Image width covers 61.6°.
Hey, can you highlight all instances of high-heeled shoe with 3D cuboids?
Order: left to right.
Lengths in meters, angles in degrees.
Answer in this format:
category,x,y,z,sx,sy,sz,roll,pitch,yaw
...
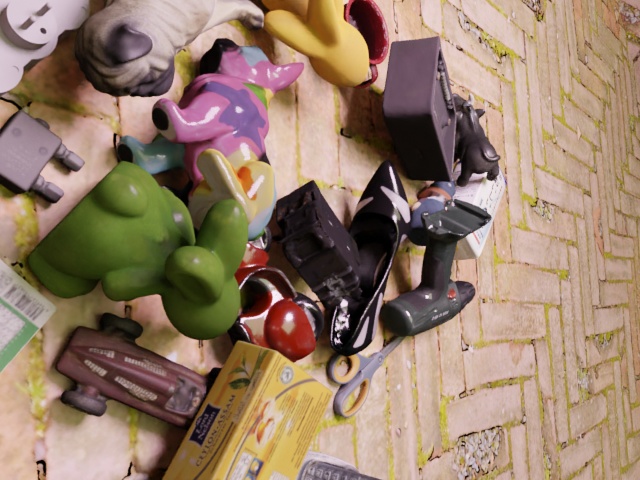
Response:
category,x,y,z,sx,sy,sz,roll,pitch,yaw
high-heeled shoe,0.055,0.024,0.704,0.145,0.086,0.248,-24,118,-61

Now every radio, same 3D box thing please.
category,x,y,z,sx,sy,sz,roll,pitch,yaw
radio,0.157,-0.188,0.808,0.229,0.073,0.131,44,52,-64

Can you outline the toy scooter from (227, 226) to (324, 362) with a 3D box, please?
category,x,y,z,sx,sy,sz,roll,pitch,yaw
toy scooter,-0.076,0.076,0.578,0.135,0.075,0.183,-45,114,-41

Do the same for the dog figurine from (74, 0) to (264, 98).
category,x,y,z,sx,sy,sz,roll,pitch,yaw
dog figurine,-0.165,-0.215,0.480,0.190,0.173,0.121,-46,144,-31

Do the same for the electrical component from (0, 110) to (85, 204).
category,x,y,z,sx,sy,sz,roll,pitch,yaw
electrical component,-0.249,-0.075,0.447,0.094,0.021,0.063,41,57,-36

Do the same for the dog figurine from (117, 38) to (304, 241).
category,x,y,z,sx,sy,sz,roll,pitch,yaw
dog figurine,-0.082,-0.113,0.564,0.191,0.108,0.219,51,45,-7

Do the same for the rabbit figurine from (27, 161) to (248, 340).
category,x,y,z,sx,sy,sz,roll,pitch,yaw
rabbit figurine,-0.127,0.014,0.462,0.170,0.159,0.121,45,45,-21

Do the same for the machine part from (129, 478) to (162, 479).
category,x,y,z,sx,sy,sz,roll,pitch,yaw
machine part,-0.143,0.257,0.512,0.139,0.039,0.084,-14,87,-45

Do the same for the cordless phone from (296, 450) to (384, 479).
category,x,y,z,sx,sy,sz,roll,pitch,yaw
cordless phone,0.028,0.319,0.582,0.088,0.184,0.146,43,56,-41

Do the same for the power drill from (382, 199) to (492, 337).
category,x,y,z,sx,sy,sz,roll,pitch,yaw
power drill,0.193,0.043,0.833,0.232,0.086,0.207,-21,137,-39

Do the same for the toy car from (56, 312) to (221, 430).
category,x,y,z,sx,sy,sz,roll,pitch,yaw
toy car,-0.148,0.142,0.511,0.202,0.053,0.089,42,59,-37

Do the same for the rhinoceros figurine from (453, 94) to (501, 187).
category,x,y,z,sx,sy,sz,roll,pitch,yaw
rhinoceros figurine,0.256,-0.180,0.942,0.112,0.073,0.190,73,7,-49

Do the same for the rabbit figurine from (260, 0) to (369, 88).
category,x,y,z,sx,sy,sz,roll,pitch,yaw
rabbit figurine,0.004,-0.259,0.620,0.173,0.122,0.162,63,19,-8

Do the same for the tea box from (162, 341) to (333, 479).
category,x,y,z,sx,sy,sz,roll,pitch,yaw
tea box,-0.069,0.194,0.508,0.098,0.068,0.169,47,59,-35

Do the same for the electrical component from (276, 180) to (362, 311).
category,x,y,z,sx,sy,sz,roll,pitch,yaw
electrical component,-0.001,-0.002,0.643,0.114,0.058,0.134,56,14,-30

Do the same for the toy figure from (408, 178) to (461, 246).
category,x,y,z,sx,sy,sz,roll,pitch,yaw
toy figure,0.187,-0.054,0.893,0.154,0.058,0.064,-57,133,-41
